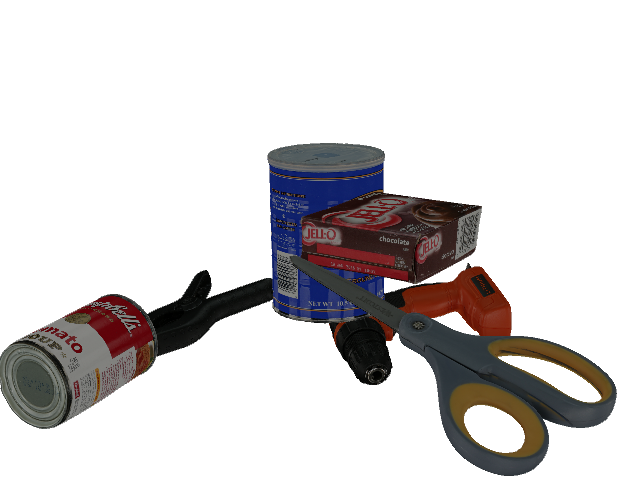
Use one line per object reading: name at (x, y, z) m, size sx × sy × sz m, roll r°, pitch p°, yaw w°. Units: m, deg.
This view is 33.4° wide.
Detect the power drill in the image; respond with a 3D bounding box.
power drill at (0.103, 0.086, 1.136) m, size 0.187 × 0.057 × 0.184 m, roll -5°, pitch 28°, yaw -10°

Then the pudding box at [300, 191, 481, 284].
pudding box at (0.051, -0.004, 0.751) m, size 0.090 × 0.039 × 0.113 m, roll 10°, pitch 14°, yaw 28°

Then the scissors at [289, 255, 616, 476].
scissors at (0.049, 0.062, 0.555) m, size 0.202 × 0.016 × 0.096 m, roll 17°, pitch 42°, yaw 24°

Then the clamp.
clamp at (-0.128, 0.078, 1.143) m, size 0.120 × 0.039 × 0.171 m, roll -6°, pitch 24°, yaw 35°

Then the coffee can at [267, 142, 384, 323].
coffee can at (0.006, -0.009, 0.948) m, size 0.103 × 0.140 × 0.103 m, roll -1°, pitch 15°, yaw 0°

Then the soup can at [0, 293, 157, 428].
soup can at (-0.177, 0.087, 0.784) m, size 0.069 × 0.068 × 0.102 m, roll 0°, pitch 16°, yaw 30°
